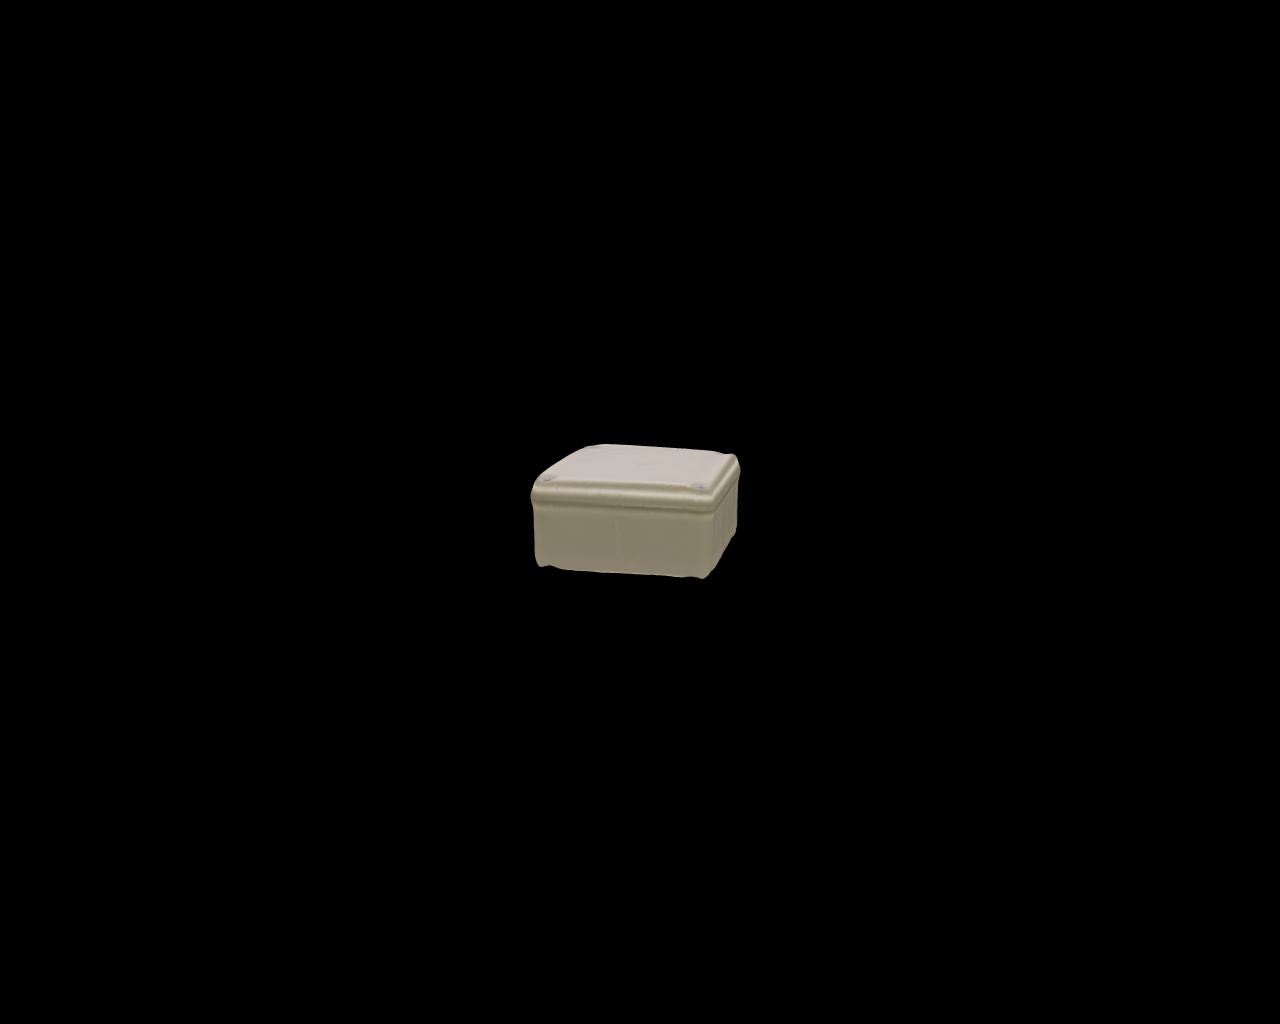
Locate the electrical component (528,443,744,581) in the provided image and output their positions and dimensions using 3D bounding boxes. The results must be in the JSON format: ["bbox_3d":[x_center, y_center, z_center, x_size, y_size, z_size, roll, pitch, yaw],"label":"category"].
[{"bbox_3d":[0.001,-0.003,0.650,0.109,0.056,0.109,4,16,14],"label":"electrical component"}]
